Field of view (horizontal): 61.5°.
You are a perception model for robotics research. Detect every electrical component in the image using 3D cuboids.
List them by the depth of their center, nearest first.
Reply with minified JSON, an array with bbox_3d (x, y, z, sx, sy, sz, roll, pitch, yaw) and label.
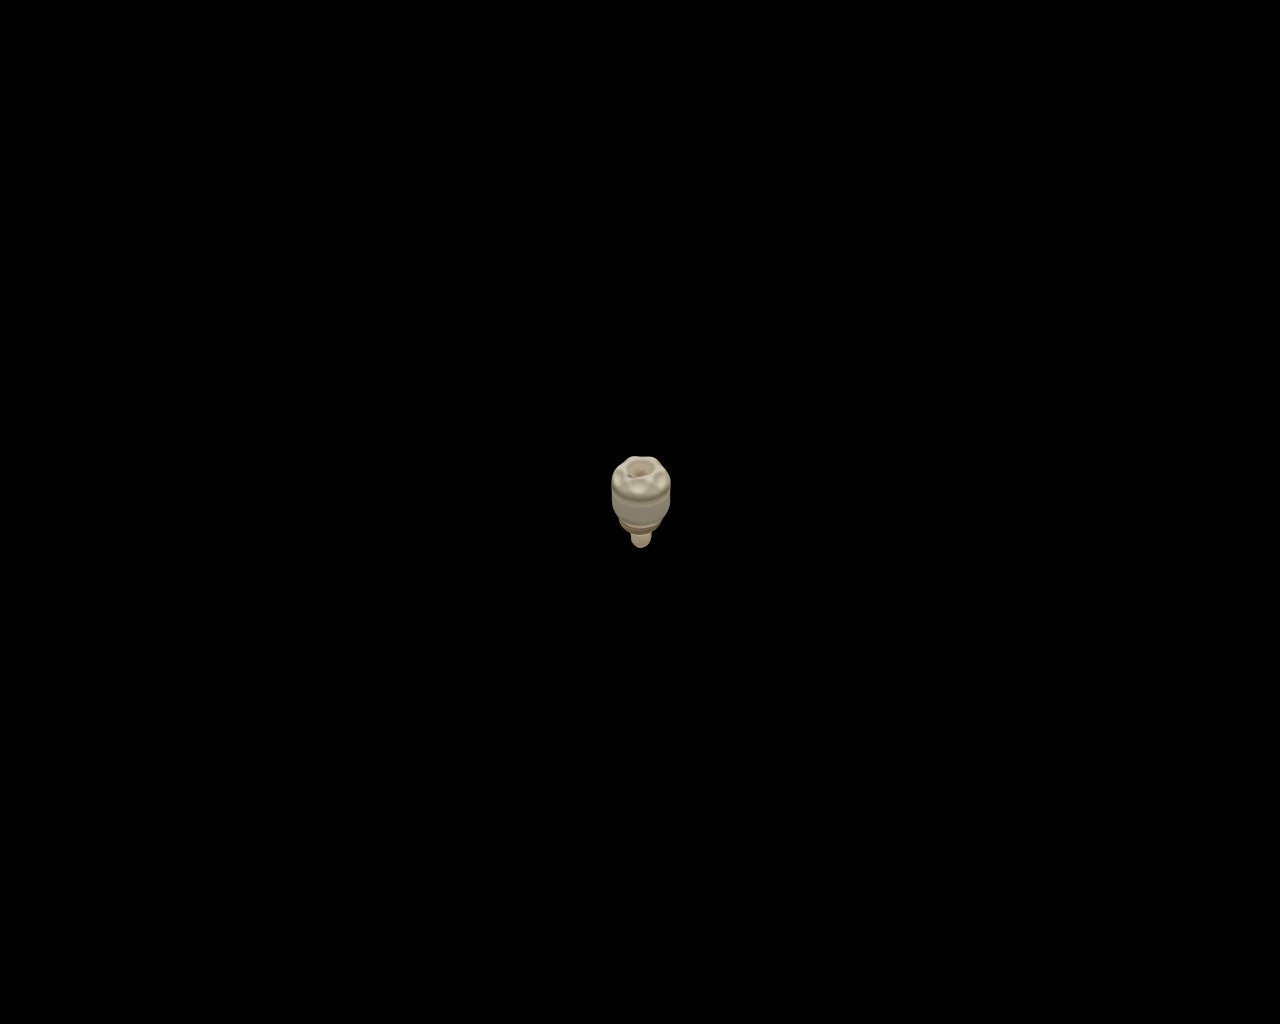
[{"bbox_3d":[0.001,-0.003,0.650,0.035,0.061,0.035,0,38,0],"label":"electrical component"}]
